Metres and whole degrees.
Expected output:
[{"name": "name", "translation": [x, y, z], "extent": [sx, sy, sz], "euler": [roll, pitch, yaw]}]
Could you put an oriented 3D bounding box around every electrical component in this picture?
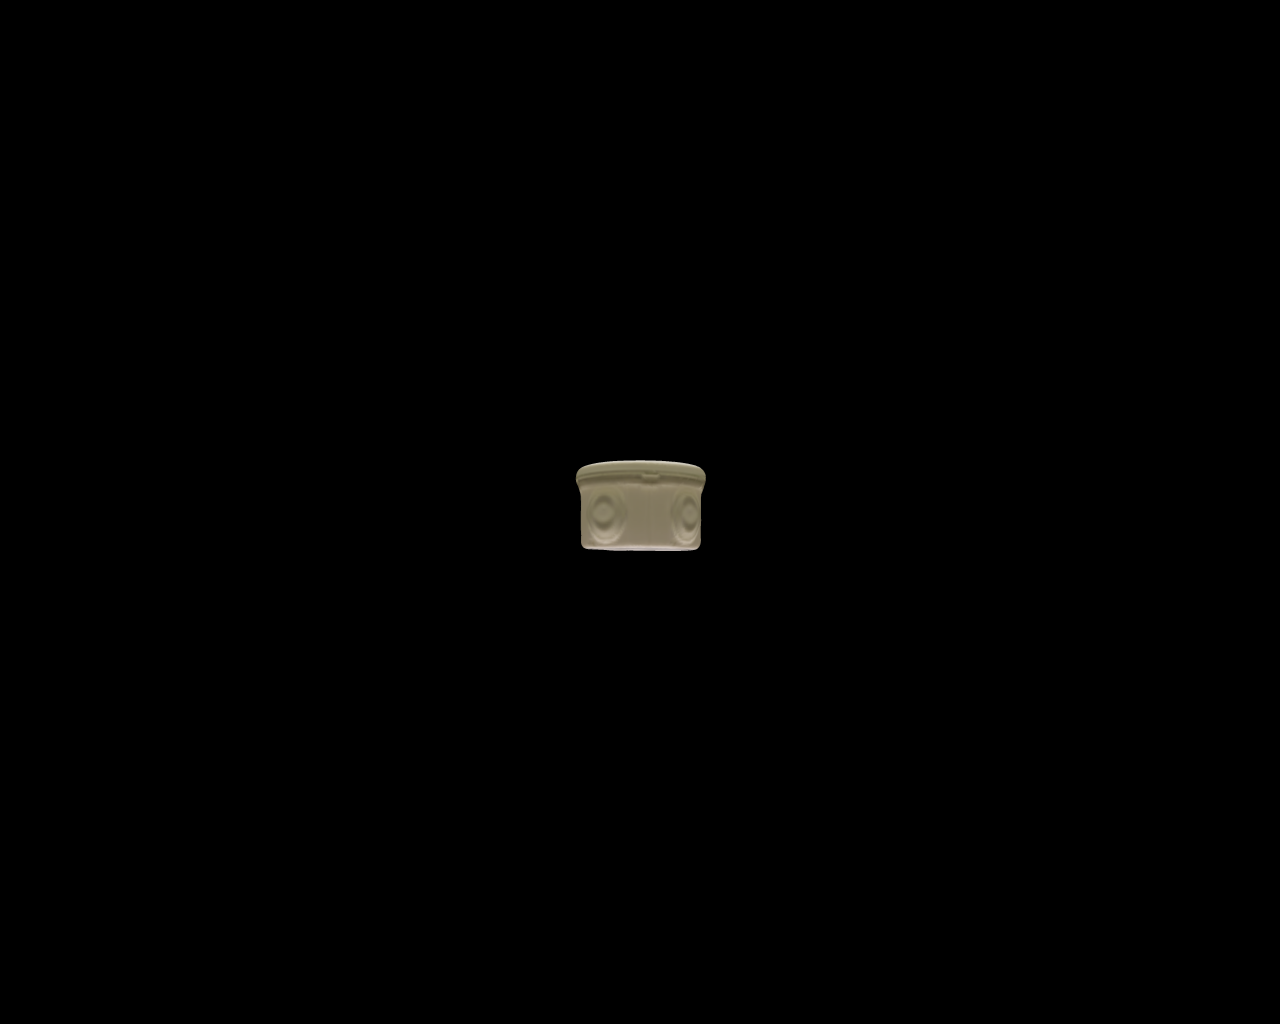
[{"name": "electrical component", "translation": [0.001, -0.003, 0.650], "extent": [0.080, 0.051, 0.080], "euler": [0, -4, 0]}]
